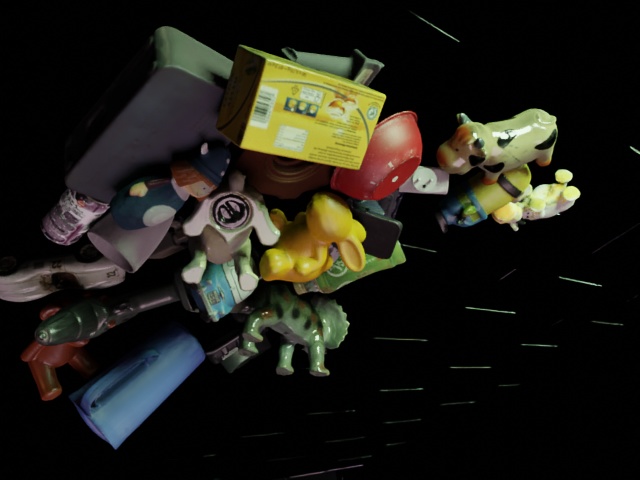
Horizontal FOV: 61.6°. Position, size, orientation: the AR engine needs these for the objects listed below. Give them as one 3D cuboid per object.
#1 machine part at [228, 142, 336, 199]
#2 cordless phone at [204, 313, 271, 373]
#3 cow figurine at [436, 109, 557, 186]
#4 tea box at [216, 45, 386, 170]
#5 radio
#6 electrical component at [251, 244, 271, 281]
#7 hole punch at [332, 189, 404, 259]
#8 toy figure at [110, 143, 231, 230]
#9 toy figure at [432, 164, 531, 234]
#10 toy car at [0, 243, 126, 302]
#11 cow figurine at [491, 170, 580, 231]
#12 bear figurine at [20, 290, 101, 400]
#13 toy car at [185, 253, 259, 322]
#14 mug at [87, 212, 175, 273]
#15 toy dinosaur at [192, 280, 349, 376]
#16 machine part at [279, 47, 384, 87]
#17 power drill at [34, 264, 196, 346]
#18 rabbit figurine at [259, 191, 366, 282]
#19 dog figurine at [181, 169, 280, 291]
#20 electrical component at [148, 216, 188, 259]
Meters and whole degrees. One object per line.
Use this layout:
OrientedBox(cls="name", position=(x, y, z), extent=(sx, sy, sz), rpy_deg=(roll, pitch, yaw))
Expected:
OrientedBox(cls="machine part", position=(-0.039, -0.125, 0.741), extent=(0.179, 0.056, 0.179), rpy_deg=(-13, 150, -8))
OrientedBox(cls="cordless phone", position=(-0.187, 0.178, 1.107), extent=(0.147, 0.089, 0.184), rpy_deg=(-31, 140, -11))
OrientedBox(cls="cow figurine", position=(0.275, -0.150, 0.836), extent=(0.195, 0.085, 0.127), rpy_deg=(-18, 149, -5))
OrientedBox(cls="tea box", position=(-0.019, -0.143, 0.602), extent=(0.169, 0.068, 0.098), rpy_deg=(6, 114, -40))
OrientedBox(cls="radio", position=(-0.195, -0.130, 0.639), extent=(0.229, 0.073, 0.131), rpy_deg=(-38, 143, 26))
OrientedBox(cls="electrical component", position=(-0.092, 0.034, 0.962), extent=(0.075, 0.048, 0.119), rpy_deg=(-43, 170, 38))
OrientedBox(cls="hole punch", position=(0.084, -0.041, 0.925), extent=(0.116, 0.092, 0.142), rpy_deg=(16, 147, 3))
OrientedBox(cls="toy figure", position=(-0.171, -0.061, 0.635), extent=(0.154, 0.057, 0.064), rpy_deg=(-25, -173, 8))
OrientedBox(cls="toy figure", position=(0.287, -0.080, 0.956), extent=(0.180, 0.082, 0.089), rpy_deg=(-26, 150, 17))
OrientedBox(cls="toy car", position=(-0.407, 0.053, 0.828), extent=(0.202, 0.056, 0.073), rpy_deg=(-10, 148, -15))
OrientedBox(cls="cow figurine", position=(0.415, -0.068, 1.058), extent=(0.167, 0.068, 0.098), rpy_deg=(-19, 155, 3))
OrientedBox(cls="bear figurine", position=(-0.440, 0.177, 0.946), extent=(0.196, 0.132, 0.120), rpy_deg=(-39, 173, 36))
OrientedBox(cls="toy car", position=(-0.153, 0.058, 0.865), extent=(0.103, 0.162, 0.109), rpy_deg=(-19, 107, -2))
OrientedBox(cls="mug", position=(-0.254, -0.013, 0.758), extent=(0.107, 0.081, 0.109), rpy_deg=(-52, 162, -24))
OrientedBox(cls="toy dinosaur", position=(-0.075, 0.153, 1.083), extent=(0.131, 0.192, 0.404), rpy_deg=(-17, 137, 31))
OrientedBox(cls="machine part", position=(0.008, -0.204, 0.661), extent=(0.139, 0.039, 0.084), rpy_deg=(0, 153, -30))
OrientedBox(cls="power drill", position=(-0.297, 0.104, 0.846), extent=(0.207, 0.086, 0.232), rpy_deg=(-22, -178, 3))
OrientedBox(cls="rabbit figurine", position=(-0.002, -0.003, 0.841), extent=(0.162, 0.122, 0.173), rpy_deg=(21, 135, -14))
OrientedBox(cls="dog figurine", position=(-0.133, -0.037, 0.764), extent=(0.121, 0.191, 0.172), rpy_deg=(20, 110, -19))
OrientedBox(cls="electrical component", position=(-0.245, -0.001, 0.843), extent=(0.102, 0.045, 0.078), rpy_deg=(-24, 177, 14))
